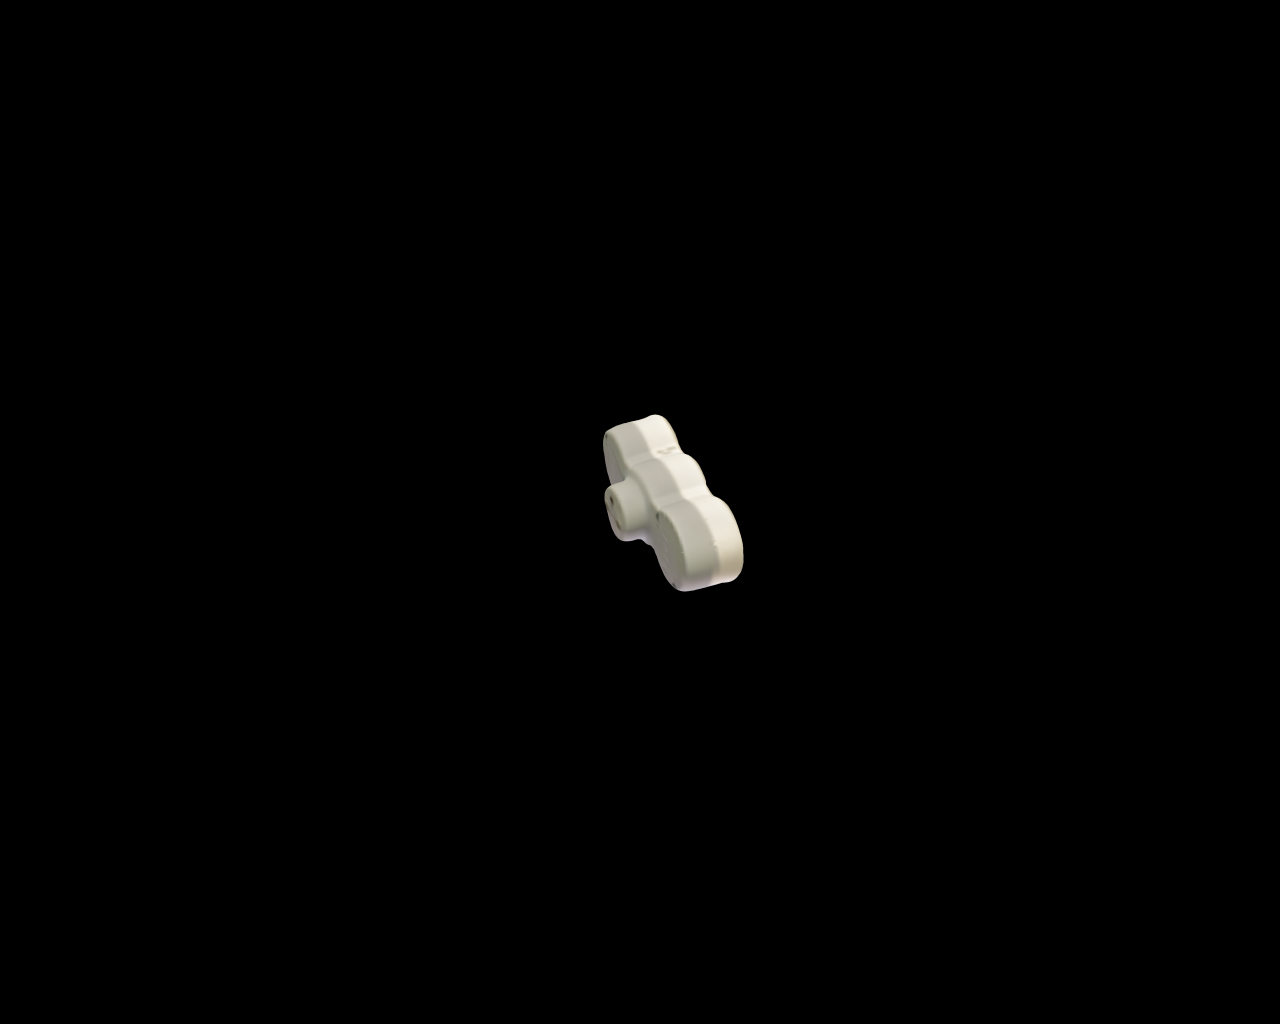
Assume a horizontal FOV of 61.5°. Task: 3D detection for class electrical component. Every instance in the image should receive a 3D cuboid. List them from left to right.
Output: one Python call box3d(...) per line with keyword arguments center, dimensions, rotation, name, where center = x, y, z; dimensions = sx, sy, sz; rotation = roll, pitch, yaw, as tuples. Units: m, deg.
box3d(center=(0.001, -0.003, 0.650), dimensions=(0.074, 0.052, 0.138), rotation=(-14, 42, -16), name="electrical component")
